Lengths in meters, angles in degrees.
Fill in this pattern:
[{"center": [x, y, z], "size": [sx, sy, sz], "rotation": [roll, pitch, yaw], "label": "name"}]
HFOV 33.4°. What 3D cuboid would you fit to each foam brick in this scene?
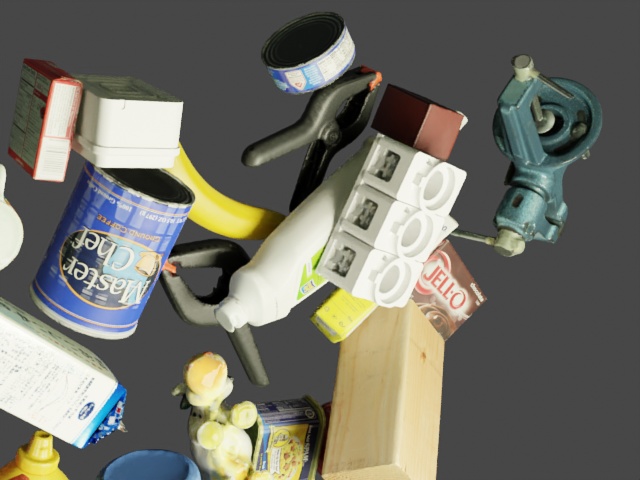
[{"center": [0.101, -0.124, 1.113], "size": [0.052, 0.078, 0.051], "rotation": [14, 104, -40], "label": "foam brick"}]

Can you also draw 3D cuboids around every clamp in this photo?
[{"center": [-0.081, 0.048, 1.100], "size": [0.209, 0.036, 0.164], "rotation": [36, 87, -40], "label": "clamp"}, {"center": [0.003, -0.101, 1.086], "size": [0.171, 0.039, 0.120], "rotation": [-42, 145, -11], "label": "clamp"}]

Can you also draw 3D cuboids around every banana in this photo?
[{"center": [-0.103, -0.045, 1.041], "size": [0.069, 0.037, 0.197], "rotation": [-48, 129, -3], "label": "banana"}]

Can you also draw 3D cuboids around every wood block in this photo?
[{"center": [0.073, 0.179, 1.153], "size": [0.090, 0.206, 0.090], "rotation": [-16, 133, 27], "label": "wood block"}]

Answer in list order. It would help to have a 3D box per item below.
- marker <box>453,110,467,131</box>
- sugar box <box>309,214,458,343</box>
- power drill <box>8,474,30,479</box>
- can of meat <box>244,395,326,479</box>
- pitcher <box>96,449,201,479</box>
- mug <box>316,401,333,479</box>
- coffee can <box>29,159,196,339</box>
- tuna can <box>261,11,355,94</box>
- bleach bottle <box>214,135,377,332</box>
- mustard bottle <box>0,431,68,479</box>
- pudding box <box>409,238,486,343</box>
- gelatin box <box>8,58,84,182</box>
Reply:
[{"center": [0.118, -0.092, 1.178], "size": [0.121, 0.020, 0.020], "rotation": [-51, 129, -3], "label": "marker"}, {"center": [0.067, 0.035, 1.157], "size": [0.048, 0.093, 0.176], "rotation": [44, 80, 1], "label": "sugar box"}, {"center": [-0.252, 0.297, 0.984], "size": [0.184, 0.057, 0.187], "rotation": [-27, 129, -2], "label": "power drill"}, {"center": [-0.048, 0.229, 1.195], "size": [0.083, 0.058, 0.102], "rotation": [-1, 112, -31], "label": "can of meat"}, {"center": [-0.186, 0.349, 1.126], "size": [0.148, 0.145, 0.243], "rotation": [-19, 118, -39], "label": "pitcher"}, {"center": [0.041, 0.247, 1.246], "size": [0.117, 0.082, 0.093], "rotation": [8, 107, -36], "label": "mug"}, {"center": [-0.186, 0.003, 0.957], "size": [0.102, 0.103, 0.140], "rotation": [15, 110, -37], "label": "coffee can"}, {"center": [-0.010, -0.177, 1.010], "size": [0.086, 0.086, 0.033], "rotation": [-39, 129, -12], "label": "tuna can"}, {"center": [-0.007, 0.001, 1.069], "size": [0.250, 0.068, 0.102], "rotation": [-39, 145, -29], "label": "bleach bottle"}, {"center": [-0.293, 0.276, 1.053], "size": [0.096, 0.058, 0.192], "rotation": [5, 108, -39], "label": "mustard bottle"}, {"center": [0.133, 0.060, 1.246], "size": [0.090, 0.039, 0.113], "rotation": [-44, 128, -9], "label": "pudding box"}, {"center": [-0.233, -0.103, 0.905], "size": [0.030, 0.073, 0.089], "rotation": [4, 108, -36], "label": "gelatin box"}]
